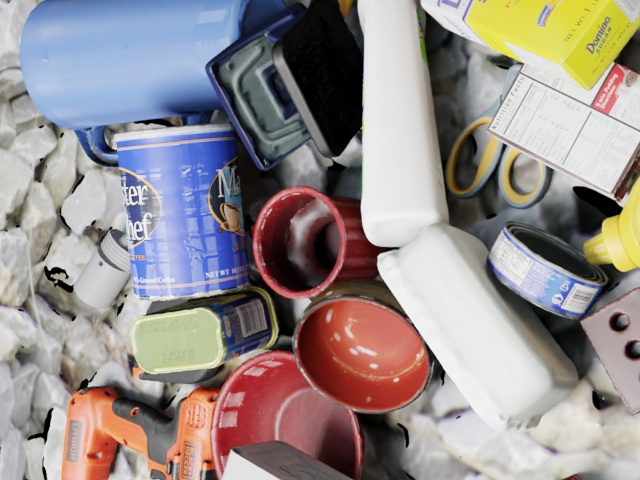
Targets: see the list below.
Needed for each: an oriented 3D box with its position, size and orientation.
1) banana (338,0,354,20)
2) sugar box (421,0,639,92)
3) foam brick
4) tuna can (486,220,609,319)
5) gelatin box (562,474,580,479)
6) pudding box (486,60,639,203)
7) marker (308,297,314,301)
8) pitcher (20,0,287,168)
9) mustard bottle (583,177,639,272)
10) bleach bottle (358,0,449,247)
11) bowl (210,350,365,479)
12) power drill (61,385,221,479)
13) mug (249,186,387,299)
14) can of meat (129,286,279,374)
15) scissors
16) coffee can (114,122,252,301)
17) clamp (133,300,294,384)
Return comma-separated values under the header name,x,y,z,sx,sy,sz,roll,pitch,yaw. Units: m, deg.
name,x,y,z,sx,sy,sz,roll,pitch,yaw
banana,0.031,-0.287,0.906,0.037,0.069,0.198,12,105,-6
sugar box,0.156,-0.180,0.778,0.093,0.048,0.176,-54,41,2
foam brick,0.233,0.077,0.763,0.053,0.051,0.078,-36,69,28
tuna can,0.167,0.022,0.789,0.086,0.085,0.034,38,111,29
gelatin box,0.195,0.216,0.772,0.089,0.073,0.030,47,113,26
pudding box,0.193,-0.093,0.791,0.114,0.039,0.090,32,101,25
marker,-0.013,0.037,0.952,0.121,0.020,0.020,46,113,26
pitcher,-0.146,-0.163,0.990,0.243,0.149,0.145,1,56,31
mustard bottle,0.272,-0.019,0.734,0.192,0.058,0.096,-22,79,33
bleach bottle,0.063,-0.127,0.868,0.068,0.102,0.251,-4,76,7
bowl,-0.018,0.175,0.930,0.162,0.055,0.162,-1,88,34
power drill,-0.165,0.223,1.031,0.188,0.057,0.184,7,89,32
mug,-0.006,0.001,0.910,0.117,0.081,0.093,9,94,34
can of meat,-0.101,0.079,0.926,0.102,0.083,0.057,-10,92,30
scissors,0.168,-0.111,0.834,0.096,0.016,0.202,39,110,27
coffee can,-0.116,-0.026,0.908,0.103,0.102,0.140,-2,96,34
clamp,-0.101,0.081,0.997,0.165,0.036,0.210,52,121,15
